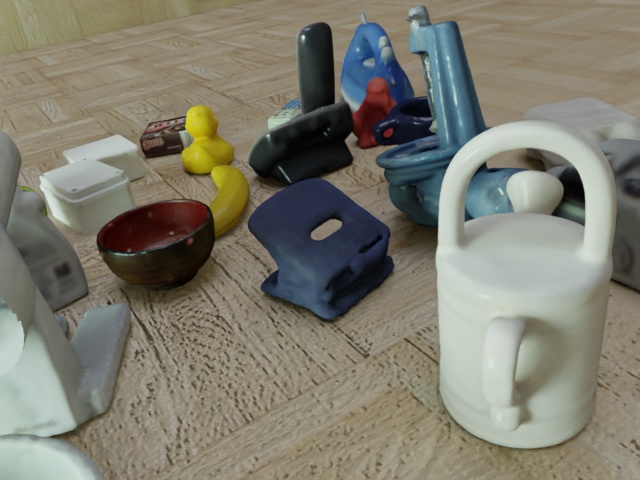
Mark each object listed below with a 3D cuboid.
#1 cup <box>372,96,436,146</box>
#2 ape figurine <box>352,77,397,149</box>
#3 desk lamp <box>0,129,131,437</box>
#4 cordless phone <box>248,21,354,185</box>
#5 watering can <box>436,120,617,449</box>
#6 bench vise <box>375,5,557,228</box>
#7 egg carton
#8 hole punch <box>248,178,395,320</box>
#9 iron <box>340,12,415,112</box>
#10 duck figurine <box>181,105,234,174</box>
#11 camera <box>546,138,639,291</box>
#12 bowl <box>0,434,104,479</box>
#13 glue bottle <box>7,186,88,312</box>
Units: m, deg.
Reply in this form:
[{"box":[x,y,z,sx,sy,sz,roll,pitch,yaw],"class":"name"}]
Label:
[{"box":[0.119,-0.111,0.679,0.118,0.095,0.091,-17,31,-15],"class":"cup"},{"box":[0.083,-0.188,0.827,0.077,0.092,0.076,5,32,23],"class":"ape figurine"},{"box":[-0.224,0.038,0.385,0.118,0.214,0.203,-10,29,-3],"class":"desk lamp"},{"box":[-0.030,-0.177,0.743,0.148,0.185,0.093,-30,36,-32],"class":"cordless phone"},{"box":[0.121,0.017,0.352,0.101,0.194,0.173,-6,30,5],"class":"watering can"},{"box":[0.135,-0.094,0.517,0.122,0.220,0.206,-30,36,-33],"class":"bench vise"},{"box":[0.301,-0.116,0.667,0.107,0.069,0.150,-11,29,-4],"class":"egg carton"},{"box":[0.005,0.002,0.515,0.100,0.091,0.109,17,38,37],"class":"hole punch"},{"box":[0.099,-0.290,0.952,0.118,0.142,0.258,-11,29,-4],"class":"iron"},{"box":[-0.170,-0.152,0.835,0.077,0.086,0.104,-7,29,3],"class":"duck figurine"},{"box":[0.282,-0.037,0.501,0.137,0.101,0.142,-23,32,-24],"class":"camera"},{"box":[-0.171,0.179,0.266,0.167,0.075,0.167,-6,29,4],"class":"bowl"},{"box":[-0.277,-0.010,0.525,0.078,0.173,0.037,-29,35,-32],"class":"glue bottle"}]
